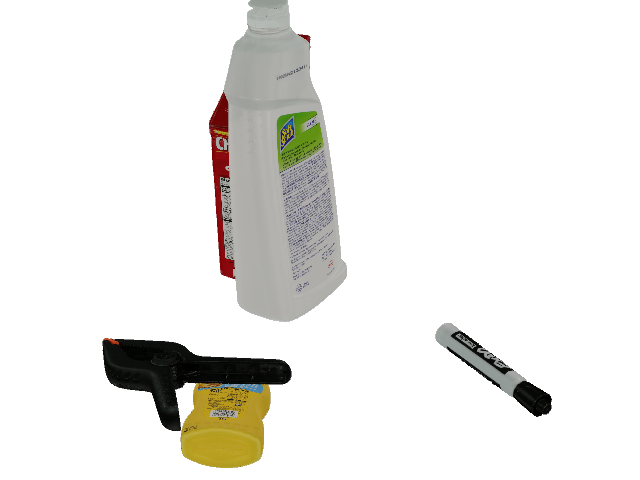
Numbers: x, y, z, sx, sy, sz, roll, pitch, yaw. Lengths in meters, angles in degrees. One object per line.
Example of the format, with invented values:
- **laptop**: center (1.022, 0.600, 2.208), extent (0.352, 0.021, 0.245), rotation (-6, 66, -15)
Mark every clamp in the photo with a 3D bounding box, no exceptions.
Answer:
- **clamp**: center (-0.158, 0.138, 1.086), extent (0.210, 0.036, 0.164), rotation (9, 17, 33)

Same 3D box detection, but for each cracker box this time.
- **cracker box**: center (-0.061, -0.085, 1.112), extent (0.072, 0.164, 0.214), rotation (9, -43, 8)

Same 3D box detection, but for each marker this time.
- **marker**: center (0.130, 0.097, 0.803), extent (0.020, 0.020, 0.121), rotation (0, 23, -34)

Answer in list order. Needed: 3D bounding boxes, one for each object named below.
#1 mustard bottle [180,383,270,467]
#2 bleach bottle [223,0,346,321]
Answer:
- **mustard bottle**: center (-0.111, 0.202, 1.316), extent (0.096, 0.058, 0.191), rotation (1, 25, 2)
- **bleach bottle**: center (-0.029, -0.066, 0.834), extent (0.068, 0.251, 0.102), rotation (15, 33, 29)
